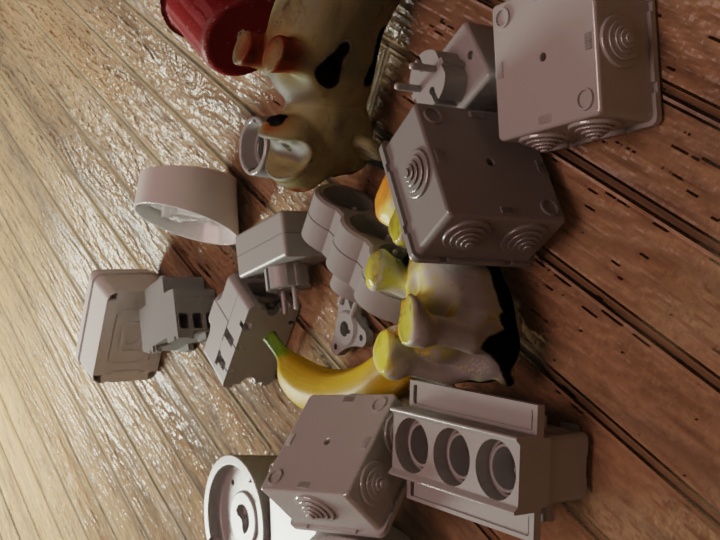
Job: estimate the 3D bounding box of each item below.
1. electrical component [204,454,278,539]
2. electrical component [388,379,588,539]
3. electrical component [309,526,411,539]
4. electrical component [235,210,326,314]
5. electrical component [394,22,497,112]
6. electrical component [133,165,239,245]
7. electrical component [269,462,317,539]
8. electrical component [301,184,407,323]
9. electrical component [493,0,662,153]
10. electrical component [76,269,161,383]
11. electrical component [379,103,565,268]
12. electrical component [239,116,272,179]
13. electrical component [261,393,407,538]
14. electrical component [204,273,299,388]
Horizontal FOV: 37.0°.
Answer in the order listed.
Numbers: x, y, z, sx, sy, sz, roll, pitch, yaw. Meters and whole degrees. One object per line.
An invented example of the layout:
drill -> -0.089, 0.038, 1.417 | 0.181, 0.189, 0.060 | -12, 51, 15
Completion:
electrical component -> -0.081, 0.208, 0.908 | 0.108, 0.060, 0.108 | -1, 88, 56
electrical component -> 0.079, 0.114, 0.670 | 0.121, 0.063, 0.078 | 4, 92, 56
electrical component -> -0.006, 0.232, 0.746 | 0.108, 0.060, 0.108 | -1, 88, 14
electrical component -> -0.061, -0.002, 0.894 | 0.083, 0.047, 0.075 | -23, 71, 54
electrical component -> 0.058, -0.121, 0.692 | 0.065, 0.077, 0.047 | -49, 50, 44
electrical component -> -0.160, -0.061, 1.002 | 0.099, 0.099, 0.064 | -10, 75, 56
electrical component -> -0.028, 0.201, 0.832 | 0.078, 0.057, 0.113 | -8, 83, 56
electrical component -> 0.000, 0.000, 0.798 | 0.138, 0.052, 0.073 | 48, 128, 45
electrical component -> 0.122, -0.120, 0.622 | 0.100, 0.048, 0.099 | -9, 82, 56
electrical component -> -0.254, 0.058, 1.153 | 0.057, 0.078, 0.113 | 40, 122, 46
electrical component -> 0.069, -0.052, 0.656 | 0.048, 0.100, 0.099 | -53, 43, 48
electrical component -> -0.071, -0.103, 0.910 | 0.055, 0.047, 0.055 | -1, 88, 56
electrical component -> -0.011, 0.133, 0.748 | 0.100, 0.048, 0.099 | -6, 43, 42
electrical component -> -0.098, 0.050, 0.945 | 0.055, 0.050, 0.089 | 52, 130, 43
